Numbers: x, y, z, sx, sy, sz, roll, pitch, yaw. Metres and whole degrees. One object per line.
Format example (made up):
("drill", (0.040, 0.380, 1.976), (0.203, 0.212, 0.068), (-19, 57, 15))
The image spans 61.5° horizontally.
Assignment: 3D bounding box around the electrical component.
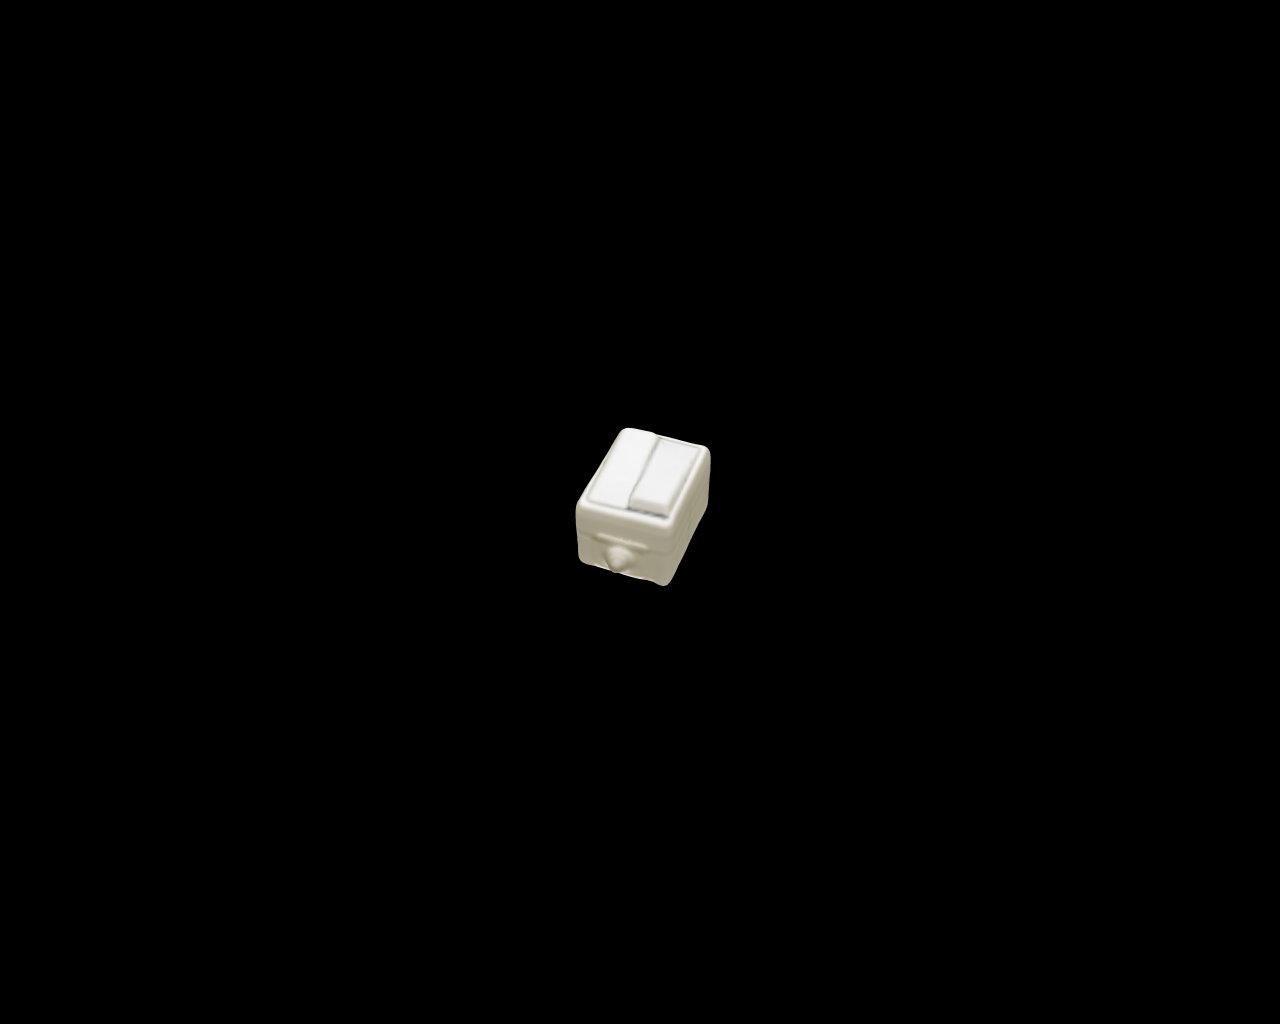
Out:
("electrical component", (0.001, -0.003, 0.650), (0.062, 0.061, 0.096), (15, 47, 15))
